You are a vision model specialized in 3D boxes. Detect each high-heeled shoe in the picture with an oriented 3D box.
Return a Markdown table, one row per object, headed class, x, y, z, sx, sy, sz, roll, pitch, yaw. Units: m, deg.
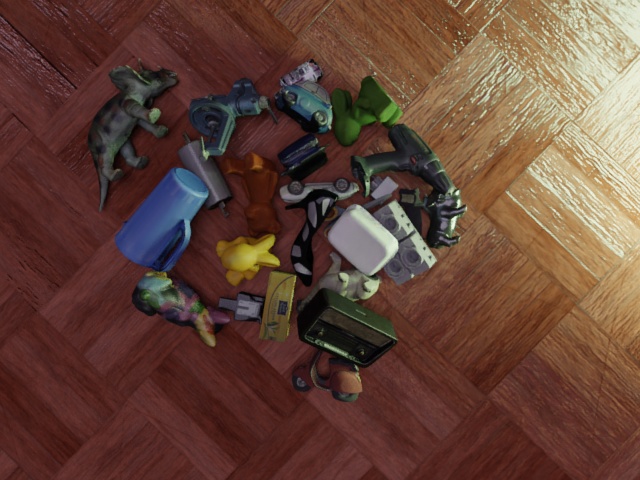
| class | x | y | z | sx | sy | sz | roll | pitch | yaw |
| --- | --- | --- | --- | --- | --- | --- | --- | --- | --- |
| high-heeled shoe | -0.003 | -0.004 | 1.337 | 0.145 | 0.086 | 0.248 | -7 | 109 | 19 |

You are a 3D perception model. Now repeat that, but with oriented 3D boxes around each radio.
| class | x | y | z | sx | sy | sz | roll | pitch | yaw |
| --- | --- | --- | --- | --- | --- | --- | --- | --- | --- |
| radio | 0.062 | 0.219 | 1.307 | 0.229 | 0.073 | 0.131 | 30 | 117 | -24 |

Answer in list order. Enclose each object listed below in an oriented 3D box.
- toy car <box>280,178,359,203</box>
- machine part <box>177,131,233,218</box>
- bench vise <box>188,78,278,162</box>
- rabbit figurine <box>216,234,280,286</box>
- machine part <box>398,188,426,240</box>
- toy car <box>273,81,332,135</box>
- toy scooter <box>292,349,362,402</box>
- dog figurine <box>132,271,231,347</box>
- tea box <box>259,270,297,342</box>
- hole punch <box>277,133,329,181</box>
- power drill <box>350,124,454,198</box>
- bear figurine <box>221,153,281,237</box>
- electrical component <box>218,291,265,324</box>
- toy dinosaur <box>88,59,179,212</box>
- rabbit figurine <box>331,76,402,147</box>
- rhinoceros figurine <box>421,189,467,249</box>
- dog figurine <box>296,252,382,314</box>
| class | x | y | z | sx | sy | sz | roll | pitch | yaw |
| --- | --- | --- | --- | --- | --- | --- | --- | --- | --- |
| toy car | -0.002 | -0.124 | 1.368 | 0.202 | 0.073 | 0.056 | -2 | 87 | 2 |
| machine part | -0.294 | -0.166 | 1.378 | 0.079 | 0.079 | 0.243 | -29 | 90 | 2 |
| bench vise | -0.235 | -0.290 | 1.332 | 0.224 | 0.128 | 0.240 | 6 | 56 | 9 |
| rabbit figurine | -0.182 | 0.047 | 1.327 | 0.162 | 0.173 | 0.121 | -9 | 86 | 6 |
| machine part | 0.233 | -0.063 | 1.366 | 0.039 | 0.084 | 0.138 | -14 | 100 | -31 |
| toy car | -0.030 | -0.341 | 1.344 | 0.161 | 0.109 | 0.103 | 34 | 78 | -16 |
| toy scooter | 0.024 | 0.330 | 1.369 | 0.184 | 0.075 | 0.135 | 11 | 91 | 6 |
| dog figurine | -0.335 | 0.174 | 1.335 | 0.219 | 0.191 | 0.108 | 29 | 85 | 17 |
| tea box | -0.104 | 0.164 | 1.361 | 0.068 | 0.098 | 0.169 | 10 | 89 | 2 |
| hole punch | -0.050 | -0.217 | 1.354 | 0.142 | 0.115 | 0.092 | -31 | 81 | 1 |
| power drill | 0.191 | -0.174 | 1.314 | 0.207 | 0.086 | 0.232 | -22 | 64 | -4 |
| bear figurine | -0.168 | -0.108 | 1.352 | 0.120 | 0.132 | 0.195 | -1 | 85 | 37 |
| electrical component | -0.200 | 0.172 | 1.388 | 0.119 | 0.048 | 0.074 | 7 | 90 | 2 |
| toy dinosaur | -0.516 | -0.283 | 1.371 | 0.192 | 0.131 | 0.404 | 41 | 96 | 14 |
| rabbit figurine | 0.094 | -0.317 | 1.348 | 0.170 | 0.121 | 0.159 | -42 | 85 | 16 |
| rhinoceros figurine | 0.312 | -0.071 | 1.363 | 0.112 | 0.073 | 0.190 | 4 | 92 | 13 |
| dog figurine | 0.048 | 0.144 | 1.371 | 0.172 | 0.121 | 0.190 | 21 | 121 | -20 |
